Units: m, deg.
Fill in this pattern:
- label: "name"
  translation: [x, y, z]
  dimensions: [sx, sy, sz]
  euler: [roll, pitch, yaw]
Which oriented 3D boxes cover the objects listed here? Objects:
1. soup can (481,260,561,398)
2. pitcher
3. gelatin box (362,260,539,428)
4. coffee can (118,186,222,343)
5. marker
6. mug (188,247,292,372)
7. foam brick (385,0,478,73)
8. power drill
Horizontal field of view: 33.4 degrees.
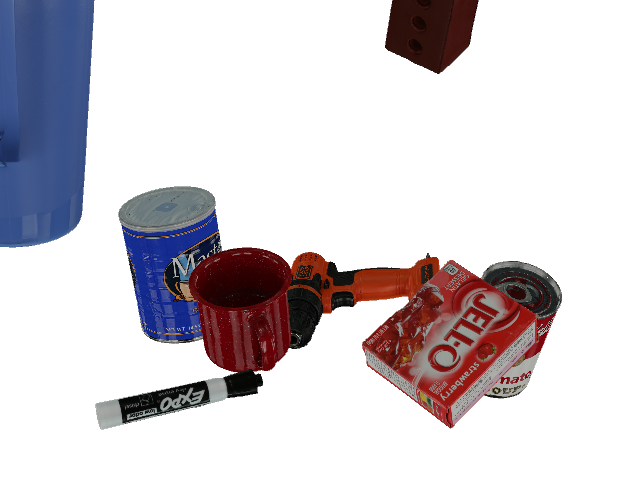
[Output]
- label: "soup can"
  translation: [0.158, 0.077, 0.911]
  dimensions: [0.068, 0.102, 0.068]
  euler: [6, 41, -5]
- label: "pitcher"
  translation: [-0.240, -0.117, 0.816]
  dimensions: [0.145, 0.243, 0.148]
  euler: [25, 32, 35]
- label: "gelatin box"
  translation: [0.083, 0.063, 0.674]
  dimensions: [0.089, 0.030, 0.073]
  euler: [-41, 55, -20]
- label: "coffee can"
  translation: [-0.155, 0.025, 1.155]
  dimensions: [0.103, 0.140, 0.103]
  euler: [-5, 26, 2]
- label: "marker"
  translation: [-0.100, 0.113, 0.766]
  dimensions: [0.121, 0.020, 0.020]
  euler: [-11, 3, -18]
- label: "mug"
  translation: [-0.064, 0.072, 0.966]
  dimensions: [0.093, 0.081, 0.117]
  euler: [-17, 38, -18]
- label: "foam brick"
  translation: [0.088, -0.179, 0.822]
  dimensions: [0.053, 0.078, 0.051]
  euler: [29, 53, 19]
- label: "power drill"
  translation: [0.046, 0.068, 1.235]
  dimensions: [0.188, 0.057, 0.184]
  euler: [1, 27, 6]
